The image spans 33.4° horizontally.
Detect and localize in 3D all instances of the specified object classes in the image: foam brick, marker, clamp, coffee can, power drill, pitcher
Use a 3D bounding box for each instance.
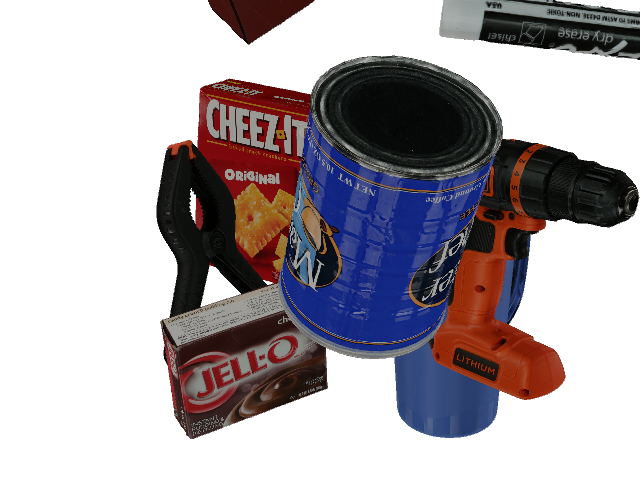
[{"bbox_3d":[-0.041,-0.190,0.765,0.078,0.053,0.051,-37,-32,-10],"label":"foam brick"},{"bbox_3d":[0.106,-0.078,0.400,0.121,0.020,0.020,8,1,4],"label":"marker"},{"bbox_3d":[-0.104,0.007,1.035,0.036,0.210,0.164,-9,1,37],"label":"clamp"},{"bbox_3d":[0.035,-0.017,0.600,0.102,0.140,0.103,6,43,-6],"label":"coffee can"},{"bbox_3d":[0.147,0.018,0.789,0.057,0.188,0.185,-15,23,-38],"label":"power drill"},{"bbox_3d":[0.143,0.075,1.116,0.149,0.243,0.145,2,23,8],"label":"pitcher"}]

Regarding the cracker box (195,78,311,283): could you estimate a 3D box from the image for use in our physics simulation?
[{"bbox_3d":[-0.060,-0.063,1.218,0.164,0.214,0.072,15,24,26],"label":"cracker box"}]

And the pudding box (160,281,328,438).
[{"bbox_3d":[-0.052,0.082,0.757,0.113,0.090,0.039,-19,42,-20],"label":"pudding box"}]
